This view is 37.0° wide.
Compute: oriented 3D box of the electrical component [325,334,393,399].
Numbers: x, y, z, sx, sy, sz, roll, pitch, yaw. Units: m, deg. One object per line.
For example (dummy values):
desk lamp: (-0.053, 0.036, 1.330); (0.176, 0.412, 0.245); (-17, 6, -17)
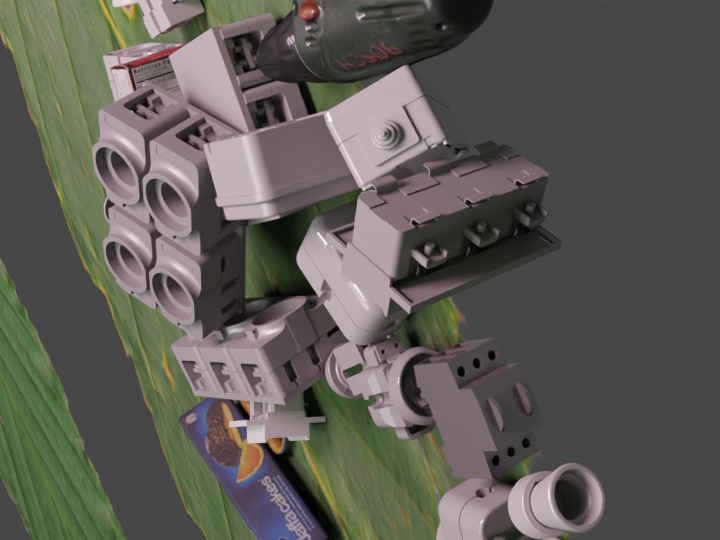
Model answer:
electrical component: (0.003, 0.077, 0.870); (0.055, 0.048, 0.066); (-31, 84, 53)

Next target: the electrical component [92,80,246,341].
electrical component: (-0.151, -0.041, 0.863); (0.105, 0.060, 0.186); (31, 139, 24)

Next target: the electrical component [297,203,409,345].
electrical component: (0.000, 0.000, 0.812); (0.095, 0.054, 0.059); (56, 148, 18)

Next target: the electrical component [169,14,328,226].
electrical component: (-0.083, -0.116, 0.854); (0.089, 0.062, 0.150); (-7, 104, 59)

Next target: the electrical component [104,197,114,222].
electrical component: (-0.205, -0.056, 1.090); (0.079, 0.077, 0.044); (1, 79, 18)

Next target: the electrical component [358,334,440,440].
electrical component: (0.039, 0.088, 0.809); (0.057, 0.058, 0.078); (-20, 93, 63)

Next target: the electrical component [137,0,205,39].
electrical component: (-0.169, -0.236, 0.924); (0.066, 0.048, 0.055); (-6, 112, 58)

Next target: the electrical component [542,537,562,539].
electrical component: (0.120, 0.230, 0.746); (0.056, 0.089, 0.050); (16, 123, 53)

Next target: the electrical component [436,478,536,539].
electrical component: (0.097, 0.205, 0.801); (0.059, 0.054, 0.095); (11, 120, 55)

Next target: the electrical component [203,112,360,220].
electrical component: (-0.045, -0.078, 0.770); (0.078, 0.113, 0.057); (1, 109, 57)

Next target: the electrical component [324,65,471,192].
electrical component: (0.021, -0.088, 0.665); (0.062, 0.096, 0.061); (-29, 84, 15)

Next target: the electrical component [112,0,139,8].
electrical component: (-0.206, -0.267, 0.961); (0.045, 0.045, 0.055); (15, 122, 53)

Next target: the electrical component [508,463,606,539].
electrical component: (0.131, 0.156, 0.722); (0.045, 0.045, 0.055); (63, 150, 6)

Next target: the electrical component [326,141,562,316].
electrical component: (0.053, -0.028, 0.642); (0.079, 0.121, 0.063); (42, 139, 35)

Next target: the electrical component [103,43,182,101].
electrical component: (-0.192, -0.174, 0.993); (0.095, 0.054, 0.059); (18, 125, 52)

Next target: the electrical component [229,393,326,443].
electrical component: (-0.078, 0.130, 1.011); (0.042, 0.081, 0.063); (-16, 75, 59)

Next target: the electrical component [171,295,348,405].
electrical component: (-0.088, 0.064, 0.938); (0.150, 0.089, 0.061); (-4, 115, 52)
